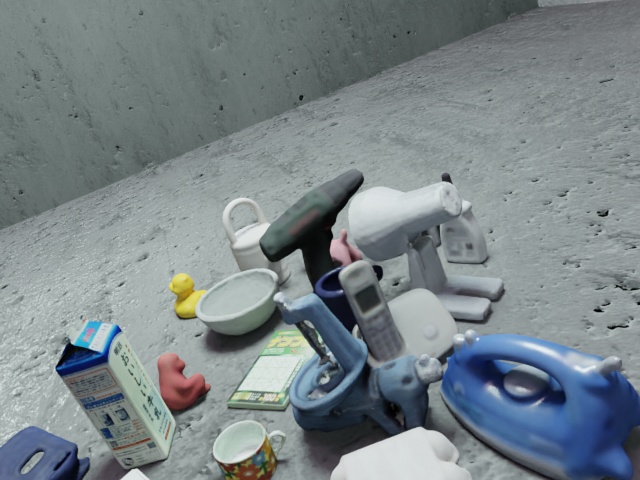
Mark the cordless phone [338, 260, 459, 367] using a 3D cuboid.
[{"bbox_3d":[0.107,0.098,0.811,0.148,0.185,0.093,-30,26,-20],"label":"cordless phone"}]

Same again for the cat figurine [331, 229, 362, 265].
[{"bbox_3d":[0.007,0.004,1.170,0.127,0.118,0.067,-4,29,33],"label":"cat figurine"}]

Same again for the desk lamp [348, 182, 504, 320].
[{"bbox_3d":[0.166,0.008,0.917,0.202,0.214,0.118,0,31,39],"label":"desk lamp"}]

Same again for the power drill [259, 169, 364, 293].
[{"bbox_3d":[0.010,0.004,1.058,0.230,0.209,0.075,-29,25,-18],"label":"power drill"}]

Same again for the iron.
[{"bbox_3d":[0.225,0.159,0.642,0.257,0.142,0.119,8,37,47],"label":"iron"}]

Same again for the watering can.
[{"bbox_3d":[-0.133,0.003,1.190,0.172,0.194,0.101,-4,29,32],"label":"watering can"}]

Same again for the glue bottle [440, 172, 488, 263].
[{"bbox_3d":[0.241,-0.039,1.009,0.077,0.173,0.037,3,33,41],"label":"glue bottle"}]

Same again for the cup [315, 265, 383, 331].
[{"bbox_3d":[0.060,0.098,0.960,0.118,0.095,0.091,-23,24,-6],"label":"cup"}]

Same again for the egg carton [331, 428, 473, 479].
[{"bbox_3d":[0.085,0.267,0.613,0.150,0.069,0.107,-21,24,-1],"label":"egg carton"}]

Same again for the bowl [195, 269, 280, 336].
[{"bbox_3d":[-0.145,0.128,1.082,0.167,0.075,0.167,-17,24,8],"label":"bowl"}]

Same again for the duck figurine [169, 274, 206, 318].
[{"bbox_3d":[-0.277,0.111,1.210,0.104,0.086,0.078,0,31,38],"label":"duck figurine"}]

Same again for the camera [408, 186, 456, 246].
[{"bbox_3d":[0.199,-0.060,1.175,0.136,0.101,0.143,1,32,40],"label":"camera"}]

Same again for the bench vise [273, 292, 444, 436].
[{"bbox_3d":[0.040,0.145,0.722,0.207,0.220,0.121,-18,24,7],"label":"bench vise"}]

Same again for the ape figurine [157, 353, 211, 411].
[{"bbox_3d":[-0.232,0.223,0.929,0.076,0.092,0.077,-36,28,-30],"label":"ape figurine"}]

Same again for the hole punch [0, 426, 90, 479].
[{"bbox_3d":[-0.414,0.335,0.839,0.100,0.091,0.109,-8,27,27],"label":"hole punch"}]
